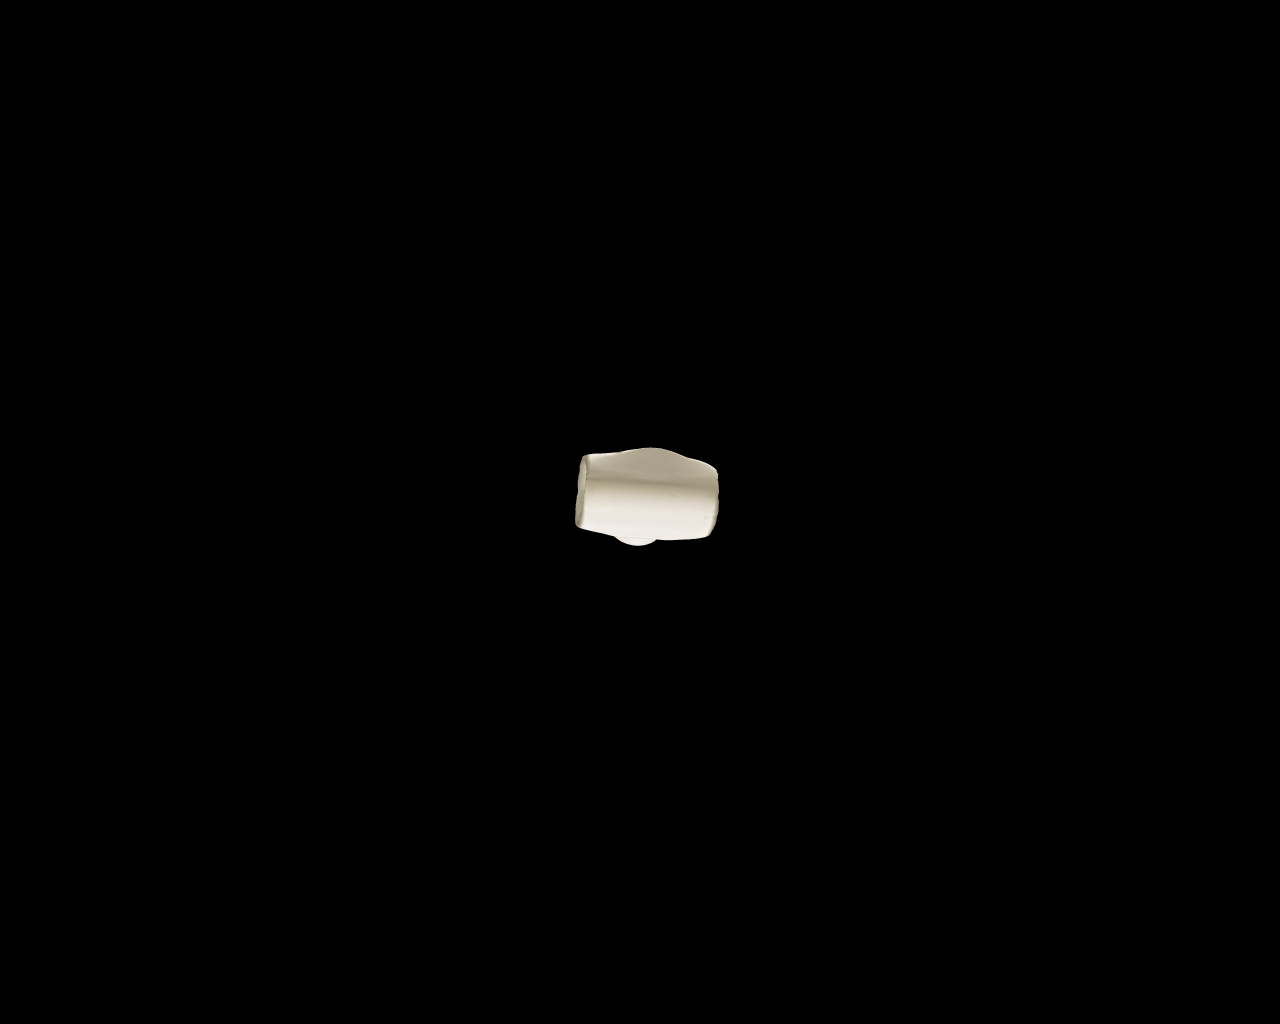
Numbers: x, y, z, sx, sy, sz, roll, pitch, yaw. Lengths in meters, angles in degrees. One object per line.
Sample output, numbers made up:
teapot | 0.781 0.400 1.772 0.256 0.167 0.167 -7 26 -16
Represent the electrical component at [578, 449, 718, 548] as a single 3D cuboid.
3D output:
electrical component | 0.001 -0.003 0.650 0.077 0.043 0.079 4 -23 -9
